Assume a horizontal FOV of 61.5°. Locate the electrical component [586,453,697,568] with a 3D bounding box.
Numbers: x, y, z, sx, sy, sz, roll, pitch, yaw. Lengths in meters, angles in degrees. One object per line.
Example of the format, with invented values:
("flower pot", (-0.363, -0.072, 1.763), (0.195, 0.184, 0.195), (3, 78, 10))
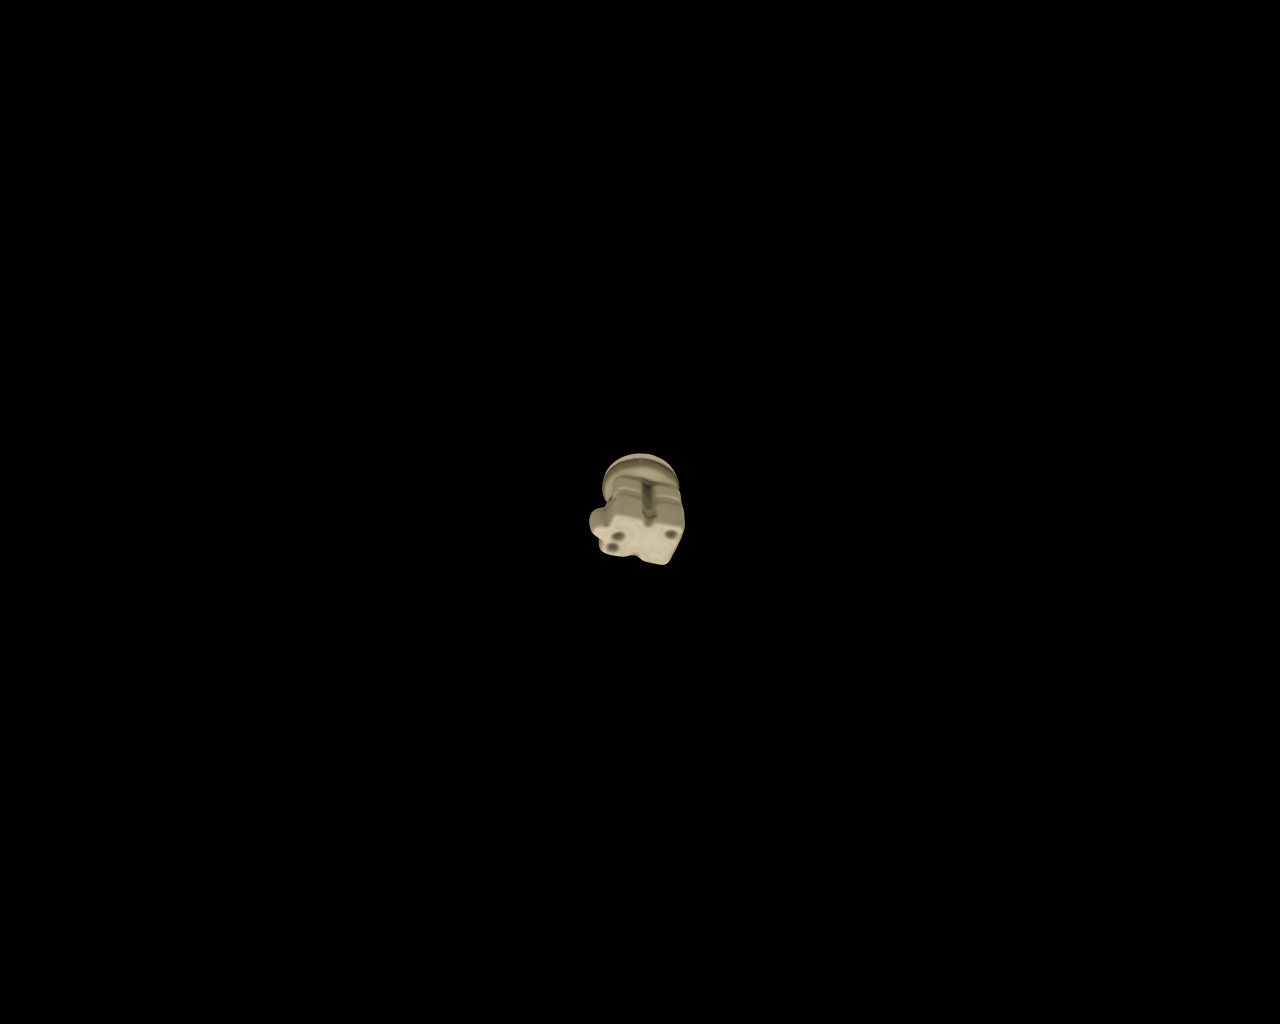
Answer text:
("electrical component", (0.001, -0.003, 0.650), (0.066, 0.055, 0.048), (13, -47, -12))
